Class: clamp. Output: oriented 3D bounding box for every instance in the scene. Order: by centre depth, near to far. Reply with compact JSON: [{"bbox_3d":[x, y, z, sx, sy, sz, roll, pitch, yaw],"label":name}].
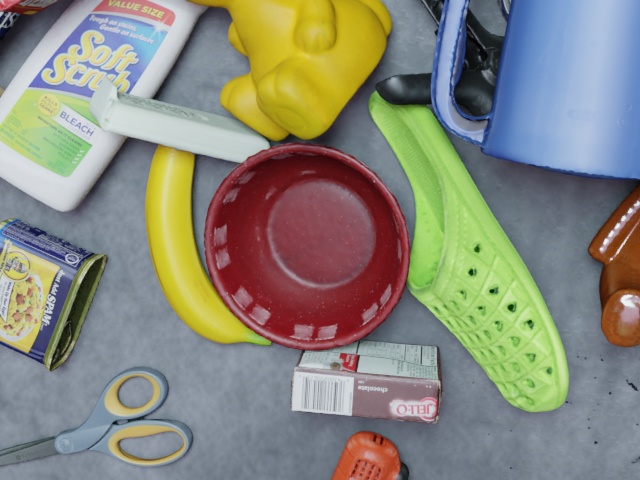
[{"bbox_3d":[0.117,-0.132,0.777,0.171,0.039,0.120,18,73,-29],"label":"clamp"}]

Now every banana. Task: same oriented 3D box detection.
[{"bbox_3d":[-0.103,0.005,0.855,0.069,0.037,0.198,-22,102,-13],"label":"banana"}]

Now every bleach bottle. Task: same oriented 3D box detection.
[{"bbox_3d":[-0.163,-0.149,0.813,0.102,0.068,0.251,33,101,-8],"label":"bleach bottle"}]

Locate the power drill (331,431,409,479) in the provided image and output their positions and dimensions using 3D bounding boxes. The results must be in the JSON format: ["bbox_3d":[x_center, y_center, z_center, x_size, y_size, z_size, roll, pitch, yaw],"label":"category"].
[{"bbox_3d":[0.076,0.269,0.879,0.187,0.057,0.184,22,103,1],"label":"power drill"}]

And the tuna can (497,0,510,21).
[{"bbox_3d":[0.173,-0.187,0.783,0.086,0.033,0.086,1,102,6],"label":"tuna can"}]

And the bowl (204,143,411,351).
[{"bbox_3d":[-0.005,0.001,0.825,0.162,0.055,0.162,4,105,14],"label":"bowl"}]

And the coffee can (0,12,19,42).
[{"bbox_3d":[-0.256,-0.209,0.789,0.103,0.102,0.140,40,103,-3],"label":"coffee can"}]

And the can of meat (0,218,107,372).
[{"bbox_3d":[-0.232,0.043,0.864,0.084,0.057,0.102,24,103,3],"label":"can of meat"}]

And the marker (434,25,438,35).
[{"bbox_3d":[0.124,-0.117,0.811,0.020,0.020,0.121,-32,97,11],"label":"marker"}]

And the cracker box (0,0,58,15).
[{"bbox_3d":[-0.147,-0.266,0.677,0.214,0.072,0.164,-27,97,9],"label":"cracker box"}]

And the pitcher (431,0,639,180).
[{"bbox_3d":[0.175,-0.163,0.689,0.148,0.145,0.243,-2,102,-38],"label":"pitcher"}]

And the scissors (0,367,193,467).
[{"bbox_3d":[-0.208,0.153,0.906,0.202,0.016,0.096,1,101,6],"label":"scissors"}]

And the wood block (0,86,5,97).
[{"bbox_3d":[-0.358,-0.141,0.822,0.206,0.090,0.091,40,104,-3],"label":"wood block"}]

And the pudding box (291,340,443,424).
[{"bbox_3d":[0.038,0.107,0.832,0.113,0.090,0.039,6,101,5],"label":"pudding box"}]
